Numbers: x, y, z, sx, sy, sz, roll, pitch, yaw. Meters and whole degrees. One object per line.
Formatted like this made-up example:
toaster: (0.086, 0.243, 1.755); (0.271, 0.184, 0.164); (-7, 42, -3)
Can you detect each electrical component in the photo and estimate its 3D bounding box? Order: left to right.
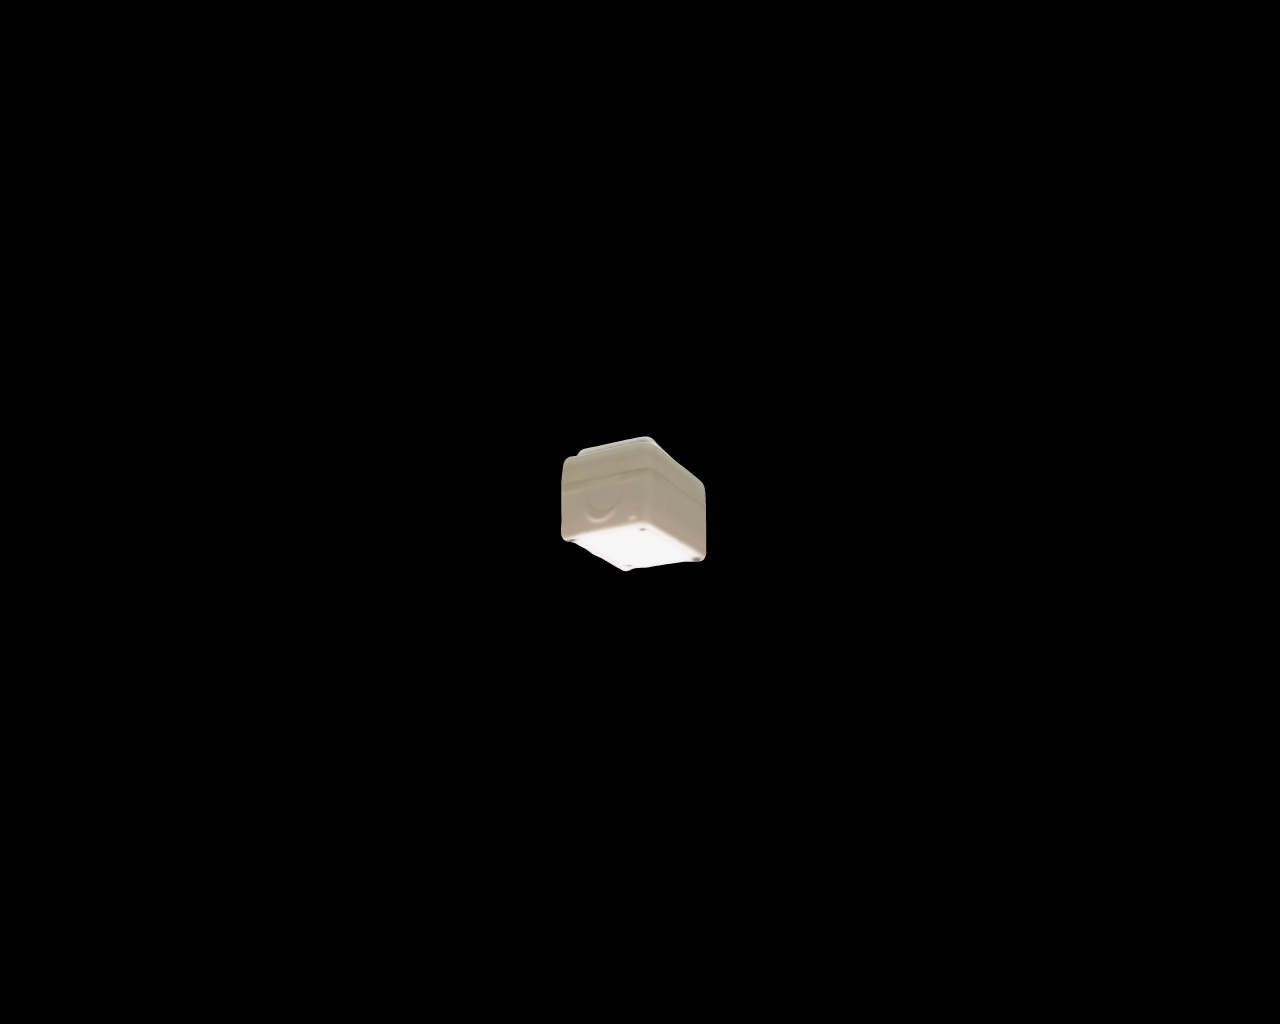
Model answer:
electrical component: (0.001, -0.003, 0.650); (0.061, 0.061, 0.096); (-10, -23, 26)
